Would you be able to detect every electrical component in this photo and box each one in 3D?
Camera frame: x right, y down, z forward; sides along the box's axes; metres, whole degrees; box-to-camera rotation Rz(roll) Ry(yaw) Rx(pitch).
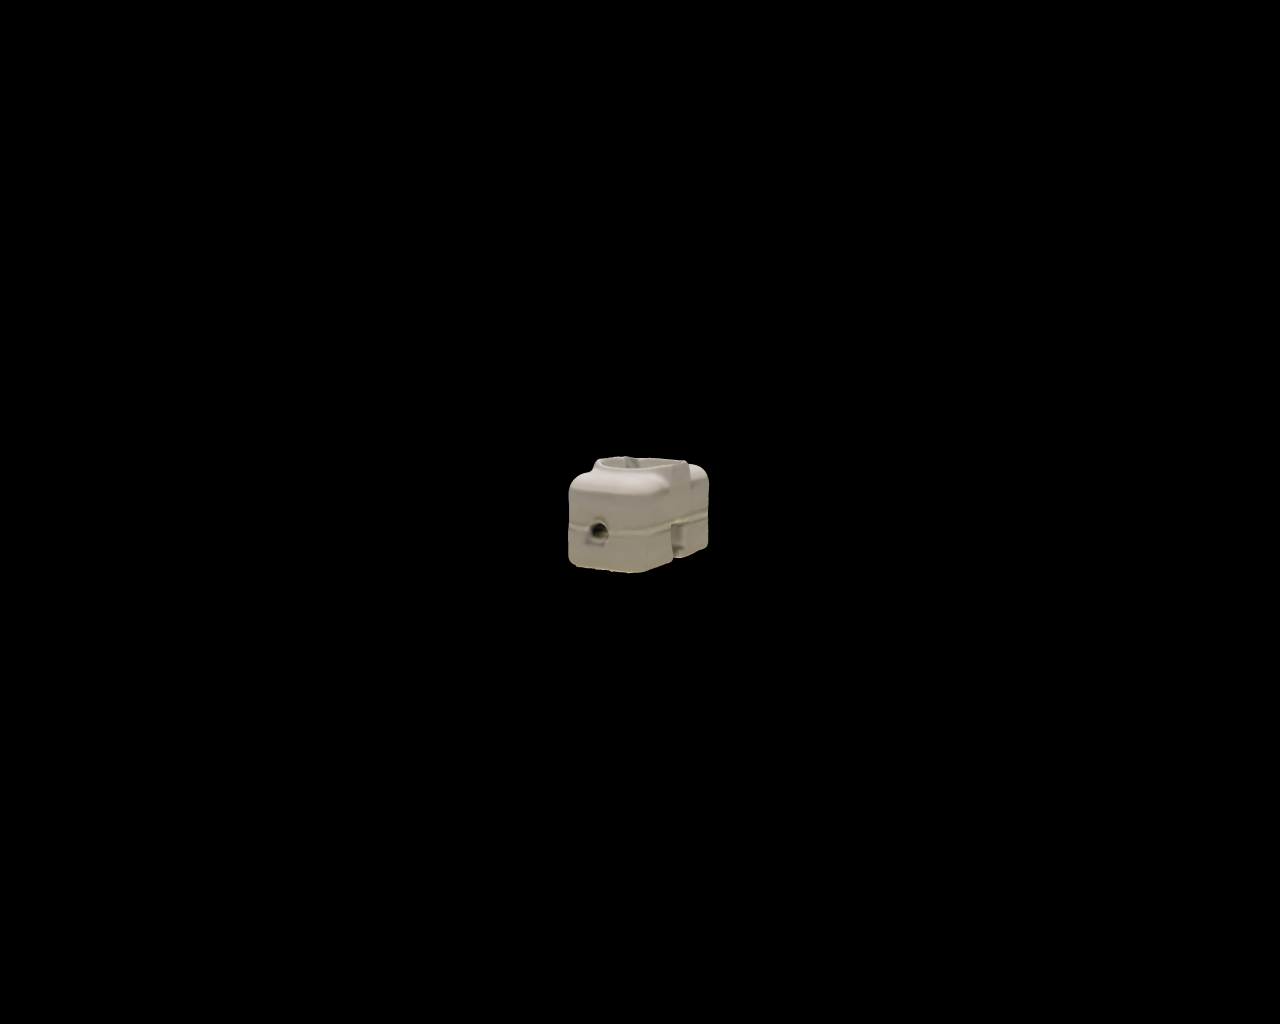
[{"bbox_3d":[0.001,-0.003,0.650,0.054,0.059,0.095,6,11,31],"label":"electrical component"}]
